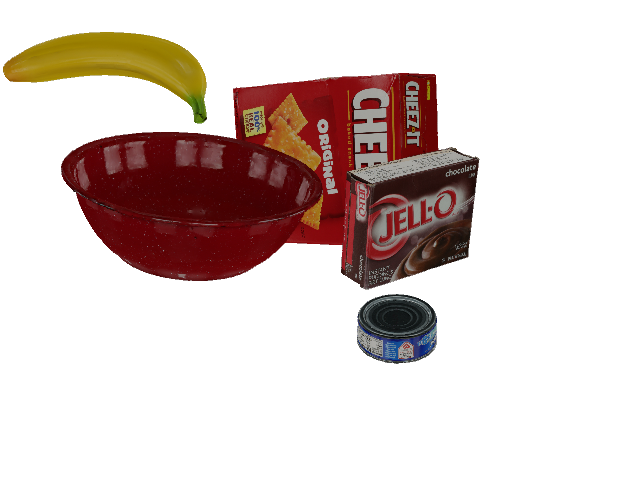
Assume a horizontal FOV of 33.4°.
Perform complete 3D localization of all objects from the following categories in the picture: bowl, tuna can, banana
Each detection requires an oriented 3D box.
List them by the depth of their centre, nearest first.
[{"bbox_3d":[-0.081,-0.018,0.671,0.162,0.055,0.162,6,22,-3],"label":"bowl"},{"bbox_3d":[-0.175,-0.150,0.912,0.198,0.069,0.037,13,-40,18],"label":"banana"},{"bbox_3d":[0.082,0.093,1.141,0.086,0.034,0.086,-1,30,0],"label":"tuna can"}]

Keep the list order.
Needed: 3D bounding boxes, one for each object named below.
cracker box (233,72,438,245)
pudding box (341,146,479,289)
[{"bbox_3d":[0.012,-0.078,1.064,0.214,0.164,0.071,2,7,41],"label":"cracker box"},{"bbox_3d":[0.071,-0.020,0.850,0.113,0.090,0.039,-17,33,-34],"label":"pudding box"}]
